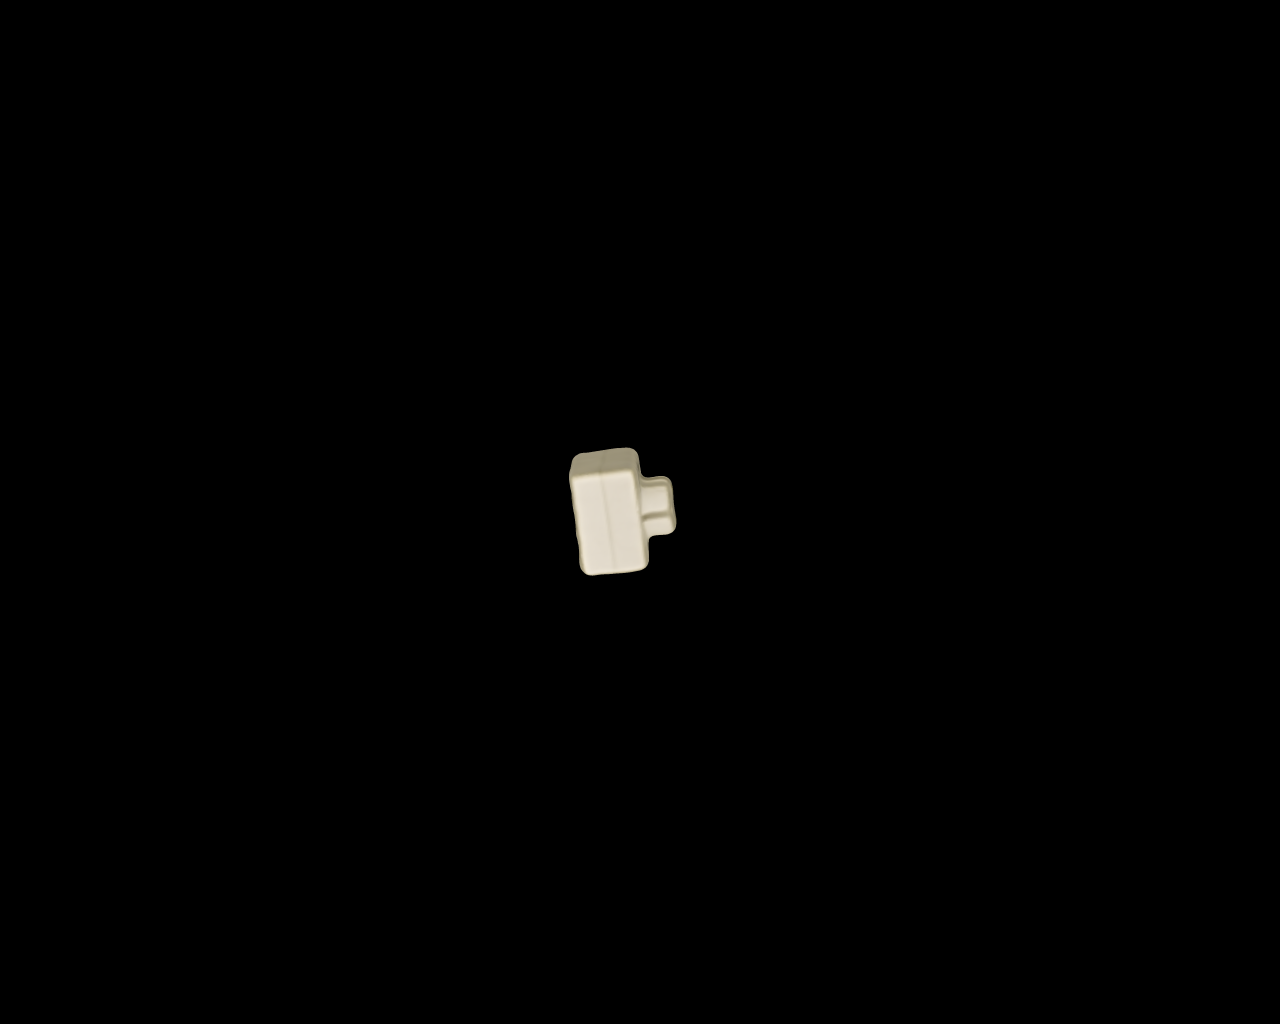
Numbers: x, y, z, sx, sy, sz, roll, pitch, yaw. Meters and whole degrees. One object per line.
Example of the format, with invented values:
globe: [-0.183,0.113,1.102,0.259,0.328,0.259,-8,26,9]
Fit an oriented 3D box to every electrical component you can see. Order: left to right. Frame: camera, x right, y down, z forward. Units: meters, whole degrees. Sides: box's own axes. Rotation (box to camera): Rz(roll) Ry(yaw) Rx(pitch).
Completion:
electrical component: [0.001,-0.003,0.650,0.077,0.065,0.047,-7,20,2]
